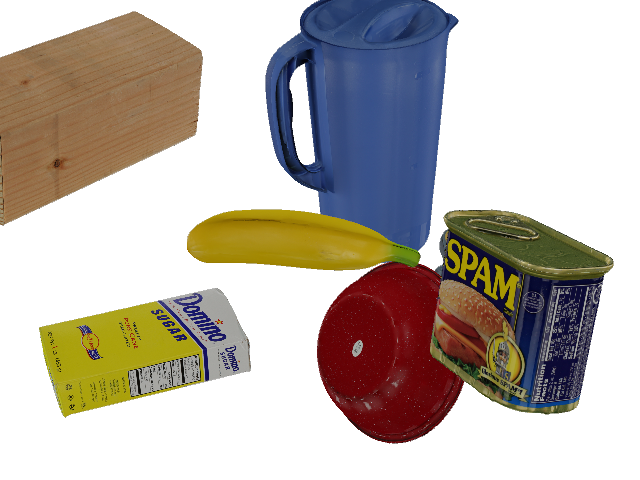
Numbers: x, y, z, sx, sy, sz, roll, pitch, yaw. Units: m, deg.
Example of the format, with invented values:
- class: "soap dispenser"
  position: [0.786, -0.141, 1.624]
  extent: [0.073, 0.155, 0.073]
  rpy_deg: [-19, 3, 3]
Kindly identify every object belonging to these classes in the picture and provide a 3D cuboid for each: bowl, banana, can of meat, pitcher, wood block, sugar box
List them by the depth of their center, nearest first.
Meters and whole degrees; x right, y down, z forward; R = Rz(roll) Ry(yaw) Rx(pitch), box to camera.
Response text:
- class: "can of meat"
  position: [0.105, 0.037, 0.587]
  extent: [0.057, 0.084, 0.102]
  rpy_deg: [-2, 19, -26]
- class: "banana"
  position: [-0.032, 0.003, 0.748]
  extent: [0.198, 0.037, 0.069]
  rpy_deg: [5, -23, 34]
- class: "wood block"
  position: [-0.203, -0.107, 0.880]
  extent: [0.090, 0.091, 0.205]
  rpy_deg: [33, 44, 26]
- class: "bowl"
  position: [0.049, 0.094, 0.927]
  extent: [0.162, 0.162, 0.055]
  rpy_deg: [0, -9, 44]
- class: "sugar box"
  position: [-0.161, 0.099, 0.981]
  extent: [0.176, 0.048, 0.093]
  rpy_deg: [-15, 35, -17]
- class: "pitcher"
  position: [0.042, -0.100, 0.998]
  extent: [0.149, 0.243, 0.144]
  rpy_deg: [8, 36, 15]

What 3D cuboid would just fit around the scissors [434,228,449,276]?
- class: "scissors"
  position: [0.133, 0.026, 1.214]
  extent: [0.201, 0.016, 0.096]
  rpy_deg: [-11, 41, -33]
